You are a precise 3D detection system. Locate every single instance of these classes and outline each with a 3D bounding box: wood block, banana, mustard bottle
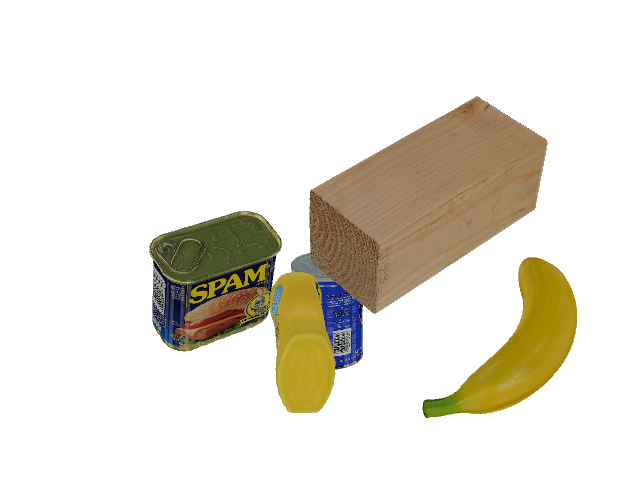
[{"bbox_3d":[0.097,-0.035,0.963,0.205,0.090,0.091,-31,51,-28],"label":"wood block"},{"bbox_3d":[0.139,0.062,0.729,0.070,0.037,0.197,13,33,26],"label":"banana"},{"bbox_3d":[-0.023,0.088,1.111,0.058,0.096,0.191,-2,27,-5],"label":"mustard bottle"}]

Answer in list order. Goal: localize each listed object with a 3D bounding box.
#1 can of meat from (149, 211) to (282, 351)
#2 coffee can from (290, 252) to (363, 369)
[{"bbox_3d":[-0.086,0.034,0.860,0.101,0.084,0.057,-18,49,-27],"label":"can of meat"},{"bbox_3d":[0.010,0.098,1.513,0.103,0.140,0.103,-1,20,0],"label":"coffee can"}]
